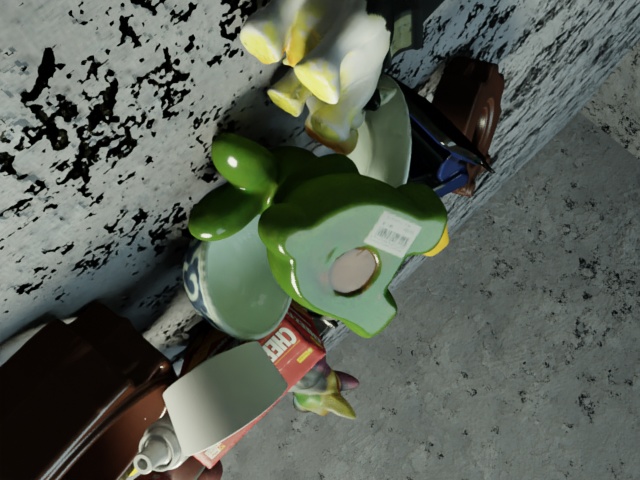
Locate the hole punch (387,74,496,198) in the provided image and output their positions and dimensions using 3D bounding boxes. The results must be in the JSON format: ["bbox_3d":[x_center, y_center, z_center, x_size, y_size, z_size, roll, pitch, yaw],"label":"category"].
[{"bbox_3d":[0.096,-0.095,0.555,0.115,0.142,0.092,1,133,-53],"label":"hole punch"}]

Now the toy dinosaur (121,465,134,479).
[{"bbox_3d":[-0.294,0.285,0.599,0.471,0.105,0.198,-47,162,-34],"label":"toy dinosaur"}]

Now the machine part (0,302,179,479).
[{"bbox_3d":[-0.211,0.165,0.437,0.201,0.087,0.201,-50,168,-26],"label":"machine part"}]

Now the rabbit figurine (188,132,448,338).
[{"bbox_3d":[-0.019,-0.019,0.418,0.159,0.170,0.121,10,113,-29],"label":"rabbit figurine"}]

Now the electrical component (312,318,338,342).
[{"bbox_3d":[-0.036,0.131,0.704,0.119,0.047,0.075,-50,-165,-3],"label":"electrical component"}]

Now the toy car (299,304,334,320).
[{"bbox_3d":[-0.001,-0.002,0.567,0.103,0.161,0.109,19,160,-35],"label":"toy car"}]

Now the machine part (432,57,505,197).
[{"bbox_3d":[0.183,-0.140,0.681,0.179,0.056,0.179,-42,142,-45],"label":"machine part"}]

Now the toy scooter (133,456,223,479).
[{"bbox_3d":[-0.159,0.267,0.652,0.135,0.075,0.183,-58,161,-7],"label":"toy scooter"}]

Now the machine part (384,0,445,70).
[{"bbox_3d":[0.088,-0.194,0.415,0.139,0.039,0.084,-46,164,7],"label":"machine part"}]

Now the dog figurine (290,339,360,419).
[{"bbox_3d":[-0.015,0.184,0.830,0.191,0.219,0.108,-50,-165,27],"label":"dog figurine"}]

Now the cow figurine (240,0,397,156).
[{"bbox_3d":[0.014,-0.121,0.366,0.098,0.068,0.167,-55,169,-3],"label":"cow figurine"}]

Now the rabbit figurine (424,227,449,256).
[{"bbox_3d":[0.123,-0.017,0.905,0.173,0.122,0.162,-26,164,3],"label":"rabbit figurine"}]
